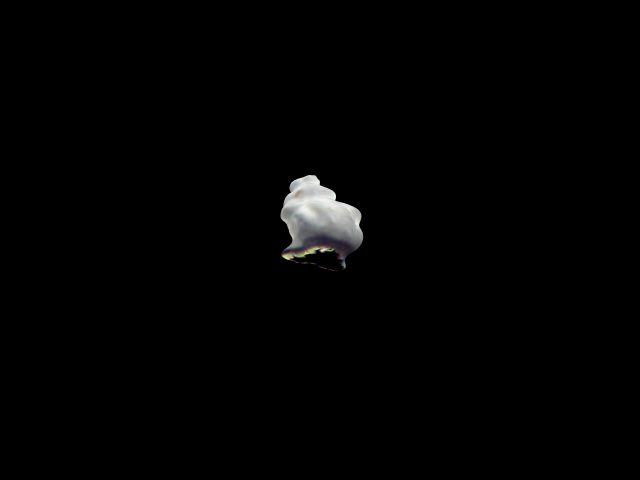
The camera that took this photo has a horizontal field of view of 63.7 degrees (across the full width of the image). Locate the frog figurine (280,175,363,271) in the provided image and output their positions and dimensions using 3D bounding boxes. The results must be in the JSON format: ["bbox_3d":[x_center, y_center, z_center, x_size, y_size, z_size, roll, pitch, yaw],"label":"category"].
[{"bbox_3d":[0.003,-0.043,0.850,0.137,0.162,0.120,4,-23,-10],"label":"frog figurine"}]
